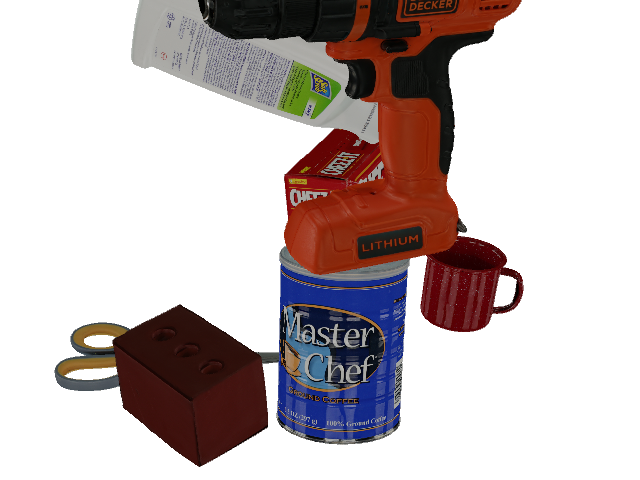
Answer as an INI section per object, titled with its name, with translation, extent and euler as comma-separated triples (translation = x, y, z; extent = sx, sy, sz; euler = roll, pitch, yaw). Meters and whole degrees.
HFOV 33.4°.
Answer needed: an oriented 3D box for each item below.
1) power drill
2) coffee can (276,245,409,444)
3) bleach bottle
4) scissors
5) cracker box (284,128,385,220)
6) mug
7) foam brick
[power drill]
translation = 0.021, -0.074, 0.596
extent = 0.184, 0.188, 0.057
euler = -9, 35, -20
[coffee can]
translation = 0.017, 0.077, 0.856
extent = 0.103, 0.140, 0.103
euler = 2, 15, -1
[bleach bottle]
translation = -0.028, -0.140, 0.877
extent = 0.251, 0.068, 0.103
euler = 26, -35, 1
[scissors]
translation = -0.139, 0.096, 0.962
extent = 0.201, 0.016, 0.096
euler = -8, 33, -17
[cracker box]
translation = 0.032, 0.008, 1.060
extent = 0.072, 0.214, 0.164
euler = 5, 25, 20
[mug]
translation = 0.170, 0.052, 1.205
extent = 0.117, 0.081, 0.093
euler = 7, 24, 4
[foam brick]
translation = -0.076, 0.083, 0.619
extent = 0.052, 0.051, 0.078
euler = -27, 39, -37
